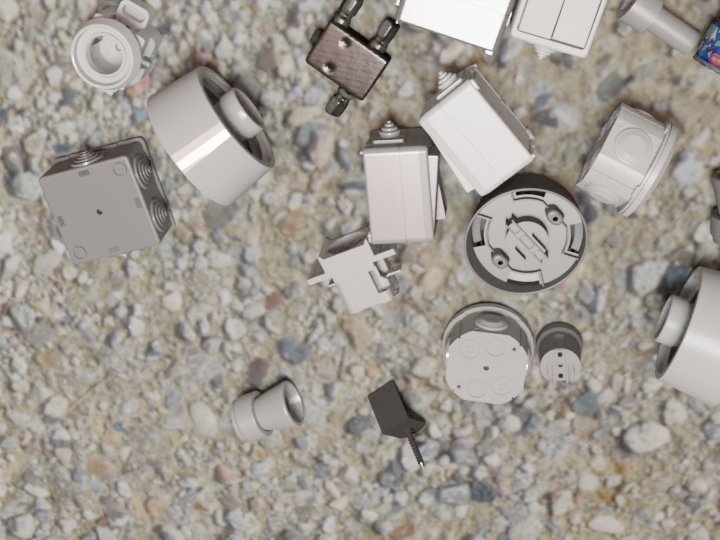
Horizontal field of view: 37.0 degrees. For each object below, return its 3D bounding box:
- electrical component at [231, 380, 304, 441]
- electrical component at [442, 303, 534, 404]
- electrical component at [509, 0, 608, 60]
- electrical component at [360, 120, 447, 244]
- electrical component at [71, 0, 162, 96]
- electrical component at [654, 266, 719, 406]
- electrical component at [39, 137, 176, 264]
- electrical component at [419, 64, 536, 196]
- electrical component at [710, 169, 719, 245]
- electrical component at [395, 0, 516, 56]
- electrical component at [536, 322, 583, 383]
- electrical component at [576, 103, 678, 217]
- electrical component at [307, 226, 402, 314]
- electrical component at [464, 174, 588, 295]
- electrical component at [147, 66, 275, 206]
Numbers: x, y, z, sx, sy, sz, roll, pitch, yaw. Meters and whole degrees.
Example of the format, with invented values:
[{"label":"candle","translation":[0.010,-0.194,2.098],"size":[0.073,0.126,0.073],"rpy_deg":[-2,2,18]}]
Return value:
[{"label":"electrical component","translation":[-0.085,0.131,0.993],"size":[0.055,0.045,0.045],"rpy_deg":[-20,108,16]},{"label":"electrical component","translation":[0.111,0.074,0.935],"size":[0.080,0.051,0.080],"rpy_deg":[3,113,7]},{"label":"electrical component","translation":[0.151,-0.202,0.806],"size":[0.062,0.061,0.096],"rpy_deg":[17,114,1]},{"label":"electrical component","translation":[0.037,-0.076,0.877],"size":[0.061,0.061,0.096],"rpy_deg":[-2,112,9]},{"label":"electrical component","translation":[-0.200,-0.178,0.873],"size":[0.058,0.057,0.078],"rpy_deg":[29,114,-4]},{"label":"electrical component","translation":[0.275,0.049,0.871],"size":[0.060,0.108,0.108],"rpy_deg":[20,114,6]},{"label":"electrical component","translation":[-0.219,-0.058,0.932],"size":[0.100,0.048,0.099],"rpy_deg":[-13,112,11]},{"label":"electrical component","translation":[0.087,-0.114,0.853],"size":[0.061,0.061,0.096],"rpy_deg":[-37,103,21]},{"label":"electrical component","translation":[0.302,-0.050,0.856],"size":[0.045,0.045,0.055],"rpy_deg":[-2,113,10]},{"label":"electrical component","translation":[0.069,-0.211,0.815],"size":[0.096,0.061,0.061],"rpy_deg":[19,114,1]},{"label":"electrical component","translation":[0.172,0.072,0.927],"size":[0.040,0.046,0.040],"rpy_deg":[3,113,7]},{"label":"electrical component","translation":[0.208,-0.086,0.837],"size":[0.051,0.080,0.080],"rpy_deg":[27,114,2]},{"label":"electrical component","translation":[0.000,0.000,0.926],"size":[0.081,0.042,0.063],"rpy_deg":[-19,110,16]},{"label":"electrical component","translation":[0.136,-0.029,0.880],"size":[0.099,0.064,0.099],"rpy_deg":[3,113,8]},{"label":"electrical component","translation":[-0.112,-0.113,0.863],"size":[0.060,0.108,0.108],"rpy_deg":[-34,104,14]}]
